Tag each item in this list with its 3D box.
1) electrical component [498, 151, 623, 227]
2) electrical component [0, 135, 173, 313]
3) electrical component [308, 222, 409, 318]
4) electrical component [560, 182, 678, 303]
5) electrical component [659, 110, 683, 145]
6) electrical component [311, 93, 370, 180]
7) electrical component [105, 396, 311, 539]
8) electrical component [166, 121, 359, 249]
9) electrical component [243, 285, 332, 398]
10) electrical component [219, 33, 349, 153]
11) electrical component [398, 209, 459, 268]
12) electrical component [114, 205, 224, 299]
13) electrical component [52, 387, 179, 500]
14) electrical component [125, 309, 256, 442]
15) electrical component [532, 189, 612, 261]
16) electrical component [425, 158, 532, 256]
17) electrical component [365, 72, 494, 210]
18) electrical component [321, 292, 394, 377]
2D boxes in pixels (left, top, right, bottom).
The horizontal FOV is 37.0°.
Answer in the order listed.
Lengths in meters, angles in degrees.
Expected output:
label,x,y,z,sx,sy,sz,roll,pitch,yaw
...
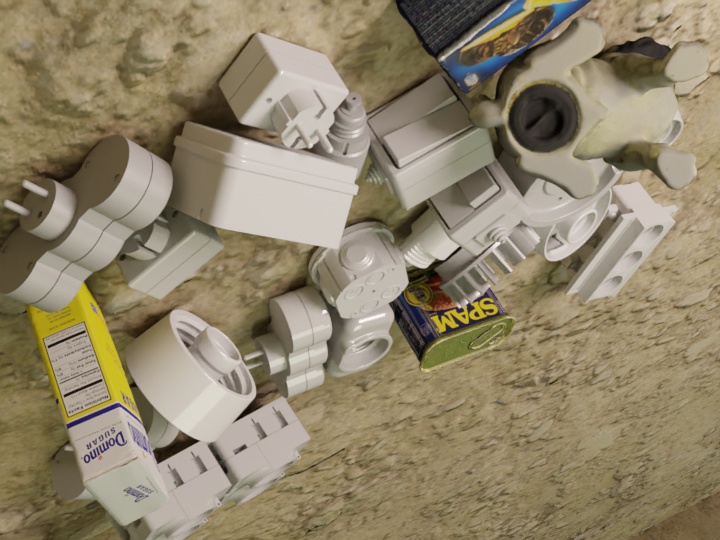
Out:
label,x,y,z,sx,sy,sz,roll,pitch,yaw
electrical component,0.169,-0.095,0.930,0.108,0.060,0.108,-23,151,-14
electrical component,-0.193,-0.035,0.694,0.138,0.052,0.074,-41,137,18
electrical component,0.000,0.000,0.934,0.080,0.051,0.080,-23,151,-13
electrical component,0.263,-0.030,1.121,0.079,0.063,0.121,-10,146,-32
electrical component,0.245,-0.134,0.942,0.058,0.057,0.078,-38,151,15
electrical component,-0.012,-0.096,0.778,0.040,0.040,0.078,-16,149,-25
electrical component,-0.147,0.208,1.064,0.186,0.060,0.105,-26,165,-33
electrical component,-0.066,-0.057,0.729,0.113,0.078,0.057,9,100,-42
electrical component,-0.073,0.073,0.981,0.074,0.052,0.138,-20,151,-19
electrical component,-0.042,-0.105,0.697,0.066,0.076,0.047,7,135,-49
electrical component,0.068,-0.032,0.955,0.081,0.043,0.043,-43,149,23
electrical component,-0.149,-0.024,0.759,0.066,0.047,0.077,-38,151,12
electrical component,-0.232,0.157,0.968,0.138,0.052,0.074,-41,150,19
electrical component,-0.133,0.081,0.886,0.060,0.108,0.108,-42,150,10
electrical component,0.190,-0.058,1.030,0.099,0.064,0.099,-32,148,-23
electrical component,0.089,-0.061,0.871,0.062,0.096,0.061,-38,150,15
electrical component,0.044,-0.096,0.809,0.096,0.061,0.061,-30,152,-1
electrical component,-0.008,0.056,1.008,0.054,0.059,0.095,-15,148,-27
